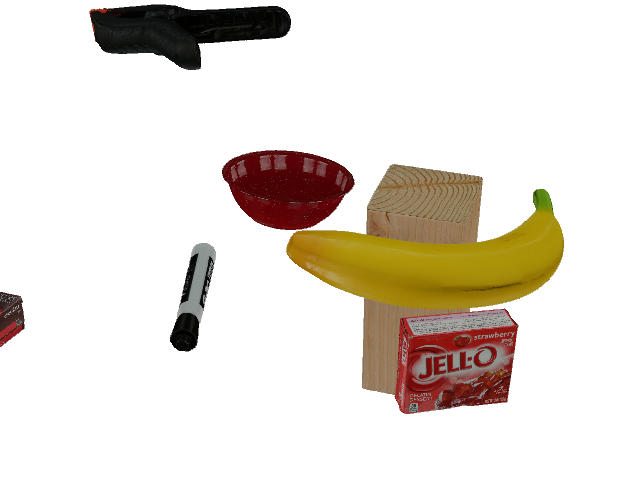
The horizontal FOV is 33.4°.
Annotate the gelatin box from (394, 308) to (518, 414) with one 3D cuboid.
[{"bbox_3d":[0.104,0.094,0.828,0.089,0.073,0.030,-4,29,-11],"label":"gelatin box"}]

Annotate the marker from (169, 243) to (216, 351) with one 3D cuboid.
[{"bbox_3d":[-0.091,0.040,0.769,0.020,0.020,0.121,0,30,2],"label":"marker"}]

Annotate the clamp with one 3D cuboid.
[{"bbox_3d":[-0.111,-0.168,0.848,0.172,0.039,0.120,20,29,41],"label":"clamp"}]

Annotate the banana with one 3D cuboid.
[{"bbox_3d":[0.076,0.011,0.617,0.197,0.037,0.070,-9,39,-33],"label":"banana"}]

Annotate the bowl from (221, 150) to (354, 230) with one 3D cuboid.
[{"bbox_3d":[-0.042,-0.056,1.305,0.162,0.055,0.162,5,26,-3],"label":"bowl"}]

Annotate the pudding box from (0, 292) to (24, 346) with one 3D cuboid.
[{"bbox_3d":[-0.331,0.073,0.932,0.114,0.039,0.090,8,25,19],"label":"pudding box"}]

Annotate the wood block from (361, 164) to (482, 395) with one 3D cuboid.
[{"bbox_3d":[0.094,0.043,1.012,0.091,0.206,0.090,9,33,15],"label":"wood block"}]
